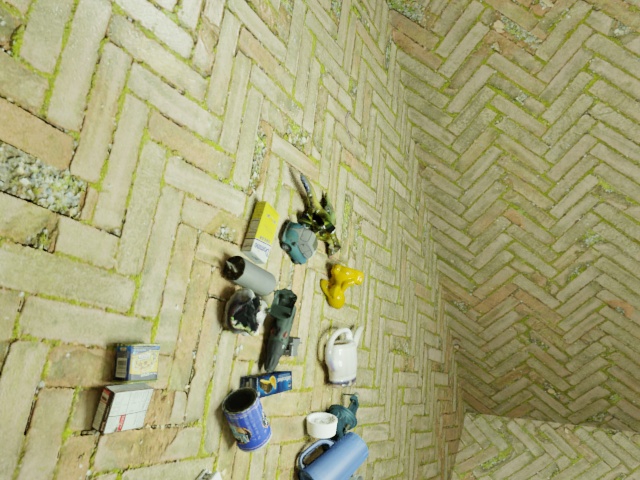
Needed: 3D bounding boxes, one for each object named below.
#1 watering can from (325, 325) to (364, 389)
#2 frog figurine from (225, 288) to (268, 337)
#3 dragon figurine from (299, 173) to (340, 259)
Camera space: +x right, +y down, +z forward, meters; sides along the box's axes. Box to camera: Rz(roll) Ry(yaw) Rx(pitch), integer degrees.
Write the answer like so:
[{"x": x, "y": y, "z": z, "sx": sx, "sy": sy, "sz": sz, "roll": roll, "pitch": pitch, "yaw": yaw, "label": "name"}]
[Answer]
[{"x": 0.106, "y": 0.451, "z": 2.017, "sx": 0.347, "sy": 0.104, "sz": 0.225, "roll": 3, "pitch": 85, "yaw": -63, "label": "watering can"}, {"x": -0.212, "y": 0.203, "z": 1.481, "sx": 0.160, "sy": 0.123, "sz": 0.137, "roll": -157, "pitch": -129, "yaw": -81, "label": "frog figurine"}, {"x": 0.006, "y": -0.098, "z": 1.940, "sx": 0.247, "sy": 0.122, "sz": 0.403, "roll": -74, "pitch": 153, "yaw": -65, "label": "dragon figurine"}]
